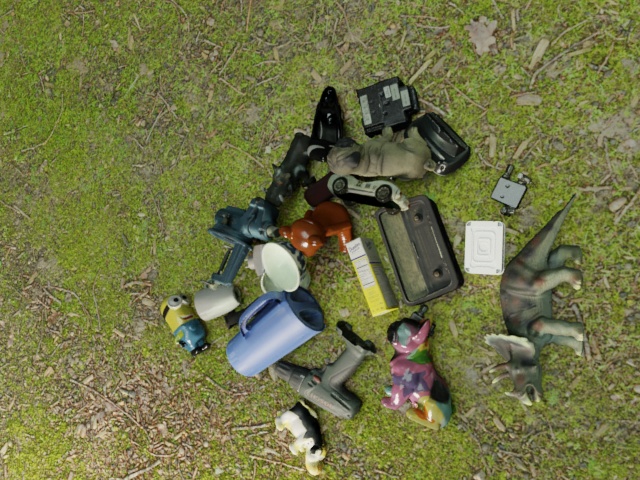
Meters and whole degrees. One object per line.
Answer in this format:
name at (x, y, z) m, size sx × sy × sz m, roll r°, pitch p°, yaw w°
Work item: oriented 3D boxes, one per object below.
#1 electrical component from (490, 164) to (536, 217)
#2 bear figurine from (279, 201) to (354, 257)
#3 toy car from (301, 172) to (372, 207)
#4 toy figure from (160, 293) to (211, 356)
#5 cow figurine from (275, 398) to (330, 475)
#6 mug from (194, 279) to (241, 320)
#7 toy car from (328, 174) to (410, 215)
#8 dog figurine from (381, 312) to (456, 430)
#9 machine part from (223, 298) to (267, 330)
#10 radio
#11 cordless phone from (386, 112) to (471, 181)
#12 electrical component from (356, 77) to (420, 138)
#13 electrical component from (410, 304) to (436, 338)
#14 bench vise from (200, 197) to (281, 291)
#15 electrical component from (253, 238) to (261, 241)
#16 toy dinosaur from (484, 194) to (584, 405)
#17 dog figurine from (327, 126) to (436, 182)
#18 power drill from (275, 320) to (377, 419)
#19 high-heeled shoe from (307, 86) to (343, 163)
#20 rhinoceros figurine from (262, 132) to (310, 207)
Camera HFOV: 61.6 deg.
electrical component at (0.407, -0.101, 1.137) m, size 0.078 × 0.045 × 0.102 m, roll 34°, pitch 101°, yaw 20°
bear figurine at (-0.003, -0.007, 1.212) m, size 0.120 × 0.196 × 0.131 m, roll 14°, pitch 123°, yaw 21°
toy car at (0.049, -0.148, 1.291) m, size 0.202 × 0.053 × 0.089 m, roll -35°, pitch 90°, yaw 17°
toy figure at (-0.365, 0.226, 1.439) m, size 0.089 × 0.082 × 0.180 m, roll -34°, pitch 77°, yaw 16°
cow figurine at (-0.027, 0.470, 1.290) m, size 0.098 × 0.068 × 0.167 m, roll -39°, pitch 74°, yaw 11°
mug at (-0.262, 0.147, 1.406) m, size 0.107 × 0.080 × 0.110 m, roll -17°, pitch 53°, yaw 13°
toy car at (0.107, -0.104, 1.190) m, size 0.202 × 0.073 × 0.056 m, roll 14°, pitch 73°, yaw 35°
dog figurine at (0.221, 0.269, 1.154) m, size 0.192 × 0.108 × 0.219 m, roll 21°, pitch 102°, yaw 17°
machine part at (-0.186, 0.183, 1.372) m, size 0.139 × 0.084 × 0.039 m, roll -28°, pitch 101°, yaw 28°
radio at (0.223, 0.022, 1.196) m, size 0.131 × 0.073 × 0.229 m, roll -22°, pitch 79°, yaw 21°
cordless phone at (0.229, -0.182, 1.212) m, size 0.184 × 0.088 × 0.147 m, roll -47°, pitch 71°, yaw 26°
electrical component at (0.161, -0.309, 1.248) m, size 0.134 × 0.058 × 0.115 m, roll -10°, pitch 85°, yaw 22°
electrical component at (0.229, 0.195, 1.213) m, size 0.063 × 0.021 × 0.094 m, roll 32°, pitch 99°, yaw 21°
bench vise at (-0.193, 0.014, 1.292) m, size 0.224 × 0.128 × 0.240 m, roll 18°, pitch 79°, yaw 30°
electrical component at (-0.151, -0.062, 1.376) m, size 0.075 × 0.047 × 0.119 m, roll 44°, pitch 104°, yaw 18°
toy dinosaur at (0.428, 0.117, 1.086) m, size 0.192 × 0.131 × 0.404 m, roll -2°, pitch 81°, yaw 23°
dog figurine at (0.129, -0.165, 1.133) m, size 0.173 × 0.190 × 0.121 m, roll 12°, pitch 116°, yaw 41°
power drill at (0.021, 0.295, 1.268) m, size 0.232 × 0.086 × 0.207 m, roll 35°, pitch 97°, yaw 19°
high-heeled shoe at (0.020, -0.265, 1.227) m, size 0.086 × 0.249 × 0.145 m, roll 6°, pitch 112°, yaw -4°
rhinoceros figurine at (-0.069, -0.167, 1.313) m, size 0.073 × 0.112 × 0.190 m, roll 29°, pitch 91°, yaw 20°
